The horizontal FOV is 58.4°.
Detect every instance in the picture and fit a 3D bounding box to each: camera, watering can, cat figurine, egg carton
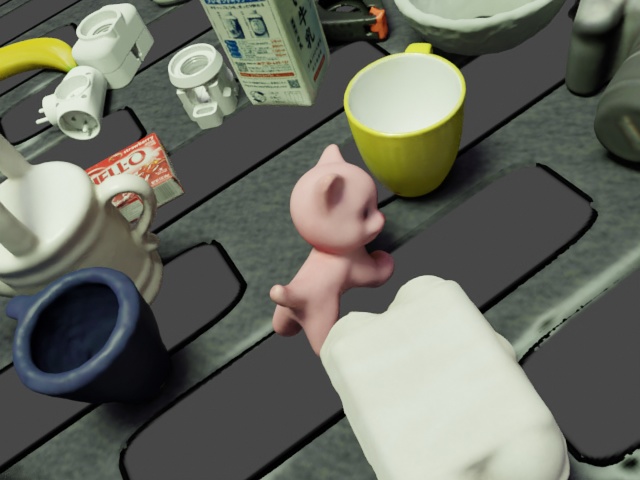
[{"bbox_3d":[0.247,-0.135,0.426,0.142,0.101,0.137,28,68,32],"label":"camera"},{"bbox_3d":[-0.213,-0.006,0.427,0.173,0.194,0.100,-43,54,-13],"label":"watering can"},{"bbox_3d":[0.004,0.001,0.399,0.067,0.118,0.128,18,63,28],"label":"cat figurine"},{"bbox_3d":[0.070,0.095,0.342,0.107,0.069,0.150,-28,52,-3],"label":"egg carton"}]

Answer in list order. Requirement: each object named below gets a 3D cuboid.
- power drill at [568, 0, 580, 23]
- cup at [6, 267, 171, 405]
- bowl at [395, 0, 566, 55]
[{"bbox_3d":[0.271,-0.275,0.449,0.229,0.209,0.075,-15,53,8],"label":"power drill"},{"bbox_3d":[-0.162,0.077,0.414,0.117,0.095,0.092,11,60,25],"label":"cup"},{"bbox_3d":[0.154,-0.227,0.538,0.167,0.075,0.167,-9,54,12],"label":"bowl"}]
